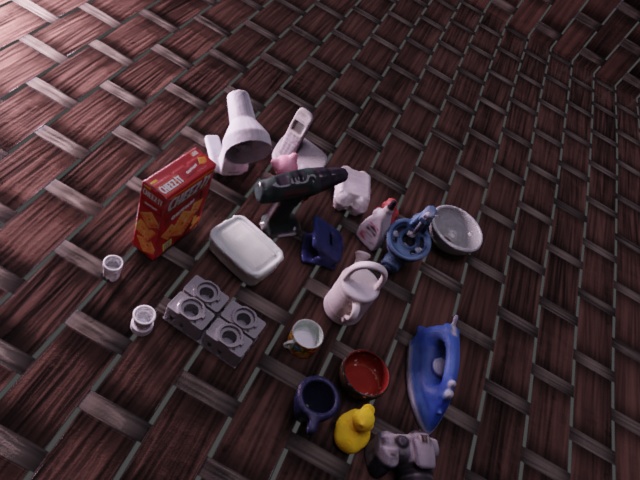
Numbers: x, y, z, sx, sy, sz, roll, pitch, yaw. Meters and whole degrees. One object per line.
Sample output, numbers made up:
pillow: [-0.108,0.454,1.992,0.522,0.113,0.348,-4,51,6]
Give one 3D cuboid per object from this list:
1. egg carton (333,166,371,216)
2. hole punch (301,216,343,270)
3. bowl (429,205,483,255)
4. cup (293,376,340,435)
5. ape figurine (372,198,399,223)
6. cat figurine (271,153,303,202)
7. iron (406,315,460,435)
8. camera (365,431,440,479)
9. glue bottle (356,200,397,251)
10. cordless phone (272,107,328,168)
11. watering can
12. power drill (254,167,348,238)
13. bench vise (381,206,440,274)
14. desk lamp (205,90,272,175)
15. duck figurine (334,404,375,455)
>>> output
egg carton: [0.089,-0.139,1.607,0.107,0.069,0.150,16,48,-14]
hole punch: [0.013,0.005,1.437,0.101,0.091,0.108,14,49,-15]
bowl: [0.377,-0.016,1.643,0.168,0.074,0.167,14,49,-16]
cup: [-0.018,0.343,1.144,0.092,0.095,0.118,20,47,-10]
ape figurine: [0.188,-0.080,1.592,0.078,0.092,0.076,18,48,-12]
cat figurine: [-0.074,-0.178,1.525,0.128,0.117,0.067,25,47,-5]
iron: [0.275,0.297,1.292,0.119,0.141,0.258,19,48,-10]
camera: [0.177,0.458,1.142,0.143,0.100,0.136,11,50,-18]
glue bottle: [0.156,-0.047,1.494,0.078,0.173,0.037,45,48,14]
cordless phone: [-0.039,-0.257,1.561,0.147,0.185,0.094,34,47,4]
watering can: [0.085,0.103,1.322,0.101,0.194,0.172,1,53,-25]
power drill: [-0.061,-0.098,1.404,0.230,0.208,0.075,-8,57,-31]
bench vise: [0.244,-0.037,1.496,0.121,0.219,0.207,23,47,-7]
desk lamp: [-0.213,-0.259,1.458,0.118,0.213,0.203,-4,55,-28]
duck figurine: [0.078,0.380,1.167,0.077,0.086,0.105,36,47,6]
